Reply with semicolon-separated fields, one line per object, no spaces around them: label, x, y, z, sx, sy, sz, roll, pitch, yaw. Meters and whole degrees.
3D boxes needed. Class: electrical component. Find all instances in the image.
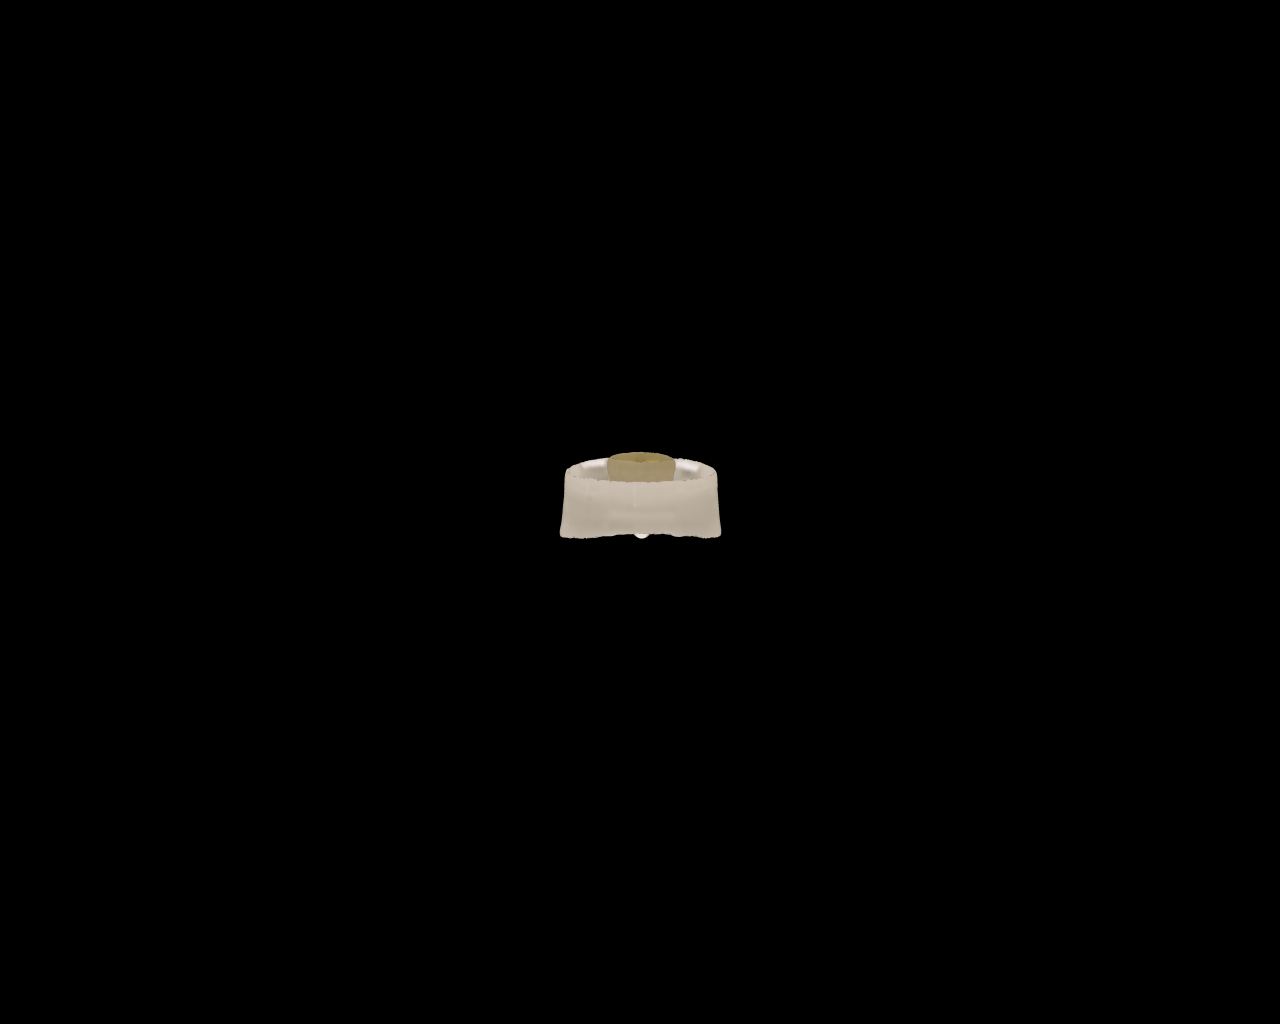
electrical component;0.001;-0.003;0.650;0.099;0.064;0.099;0;13;0
